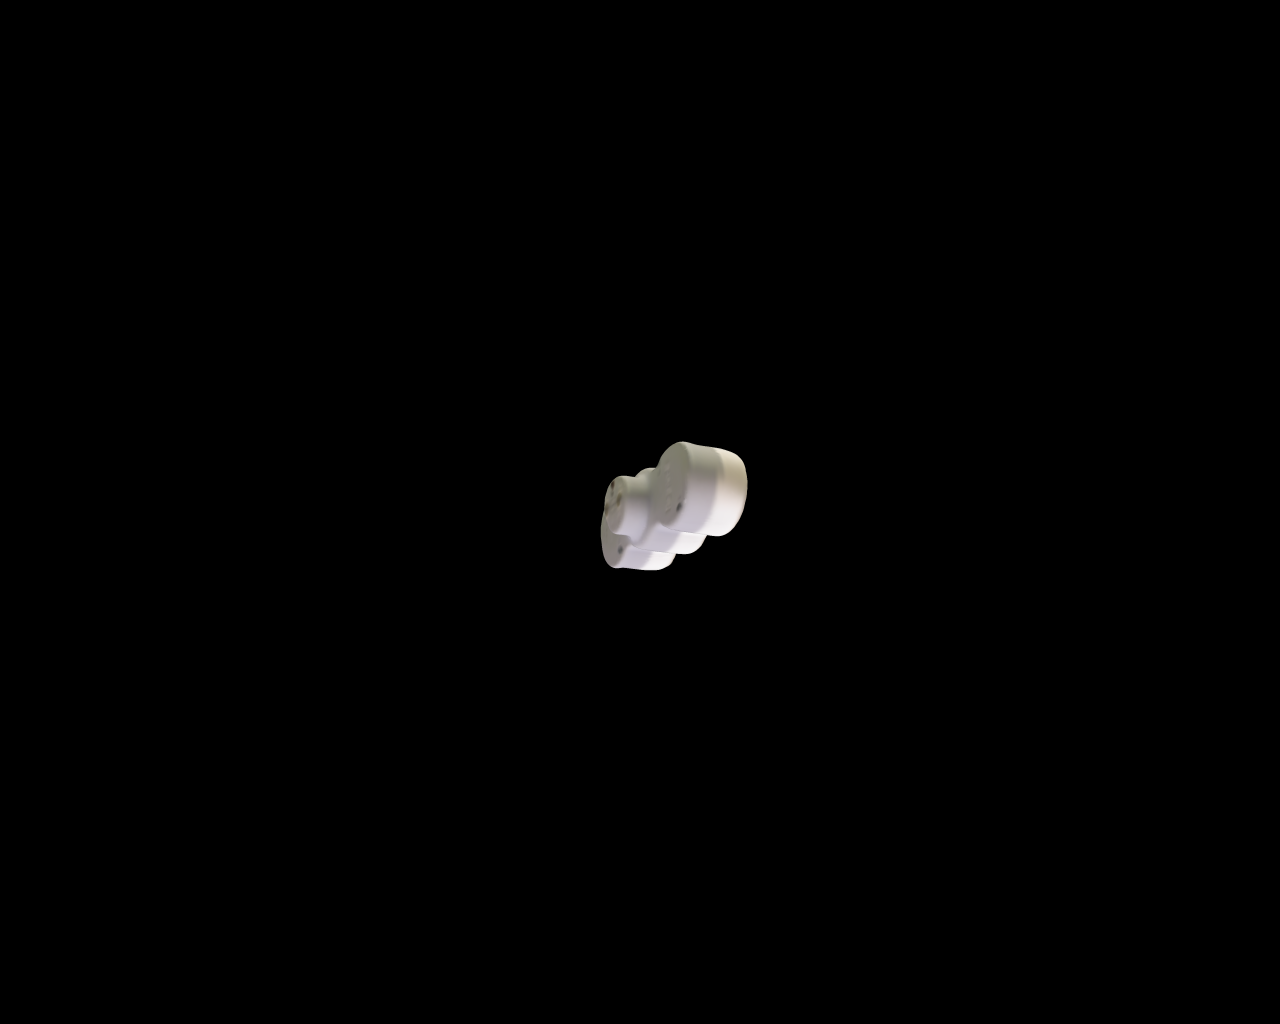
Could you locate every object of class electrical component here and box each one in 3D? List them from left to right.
[{"bbox_3d":[0.001,-0.003,0.650,0.074,0.052,0.138,8,-20,-22],"label":"electrical component"}]
